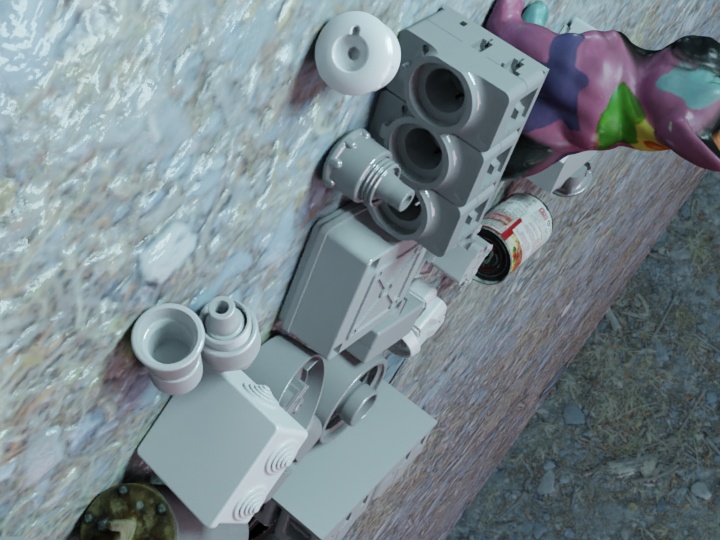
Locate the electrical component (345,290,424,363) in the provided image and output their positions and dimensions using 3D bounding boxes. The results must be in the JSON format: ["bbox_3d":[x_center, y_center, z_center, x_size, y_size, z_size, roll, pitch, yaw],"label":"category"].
[{"bbox_3d":[0.021,0.031,0.977,0.083,0.047,0.075,-29,150,-53],"label":"electrical component"}]

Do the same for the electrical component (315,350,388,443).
[{"bbox_3d":[-0.018,0.113,1.010,0.108,0.060,0.108,-47,161,-21],"label":"electrical component"}]

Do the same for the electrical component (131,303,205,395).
[{"bbox_3d":[-0.118,0.053,0.677,0.044,0.044,0.065,-46,166,-21],"label":"electrical component"}]

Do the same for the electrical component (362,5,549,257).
[{"bbox_3d":[0.057,-0.094,0.761,0.062,0.089,0.150,-37,156,-42],"label":"electrical component"}]

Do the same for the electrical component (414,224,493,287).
[{"bbox_3d":[0.087,-0.021,1.023,0.081,0.064,0.042,-59,161,19],"label":"electrical component"}]

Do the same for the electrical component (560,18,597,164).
[{"bbox_3d":[0.198,-0.171,1.020,0.121,0.063,0.079,-57,162,12],"label":"electrical component"}]

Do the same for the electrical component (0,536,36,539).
[{"bbox_3d":[-0.210,0.220,0.655,0.108,0.108,0.060,-48,168,-16],"label":"electrical component"}]

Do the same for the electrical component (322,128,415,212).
[{"bbox_3d":[0.008,-0.064,0.740,0.048,0.062,0.048,-47,161,-21],"label":"electrical component"}]

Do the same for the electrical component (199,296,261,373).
[{"bbox_3d":[-0.089,0.039,0.718,0.043,0.043,0.062,-46,160,-23],"label":"electrical component"}]

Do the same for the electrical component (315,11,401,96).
[{"bbox_3d":[0.004,-0.128,0.641,0.048,0.048,0.062,-59,169,16],"label":"electrical component"}]

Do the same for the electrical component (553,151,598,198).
[{"bbox_3d":[0.238,-0.119,1.234,0.078,0.058,0.057,-49,159,-15],"label":"electrical component"}]

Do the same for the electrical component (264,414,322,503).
[{"bbox_3d":[-0.082,0.151,0.931,0.095,0.054,0.059,-51,162,-9],"label":"electrical component"}]

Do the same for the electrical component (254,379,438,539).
[{"bbox_3d":[-0.025,0.187,1.060,0.186,0.105,0.060,-38,157,-39],"label":"electrical component"}]

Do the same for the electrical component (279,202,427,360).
[{"bbox_3d":[0.000,0.000,0.850,0.109,0.056,0.108,-33,153,-49],"label":"electrical component"}]

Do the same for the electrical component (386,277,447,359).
[{"bbox_3d":[0.046,0.050,1.063,0.057,0.058,0.078,-49,163,-24],"label":"electrical component"}]

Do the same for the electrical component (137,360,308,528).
[{"bbox_3d":[-0.097,0.123,0.768,0.099,0.100,0.048,-56,150,6],"label":"electrical component"}]

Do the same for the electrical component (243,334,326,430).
[{"bbox_3d":[-0.067,0.103,0.862,0.099,0.064,0.099,-47,161,-21],"label":"electrical component"}]
